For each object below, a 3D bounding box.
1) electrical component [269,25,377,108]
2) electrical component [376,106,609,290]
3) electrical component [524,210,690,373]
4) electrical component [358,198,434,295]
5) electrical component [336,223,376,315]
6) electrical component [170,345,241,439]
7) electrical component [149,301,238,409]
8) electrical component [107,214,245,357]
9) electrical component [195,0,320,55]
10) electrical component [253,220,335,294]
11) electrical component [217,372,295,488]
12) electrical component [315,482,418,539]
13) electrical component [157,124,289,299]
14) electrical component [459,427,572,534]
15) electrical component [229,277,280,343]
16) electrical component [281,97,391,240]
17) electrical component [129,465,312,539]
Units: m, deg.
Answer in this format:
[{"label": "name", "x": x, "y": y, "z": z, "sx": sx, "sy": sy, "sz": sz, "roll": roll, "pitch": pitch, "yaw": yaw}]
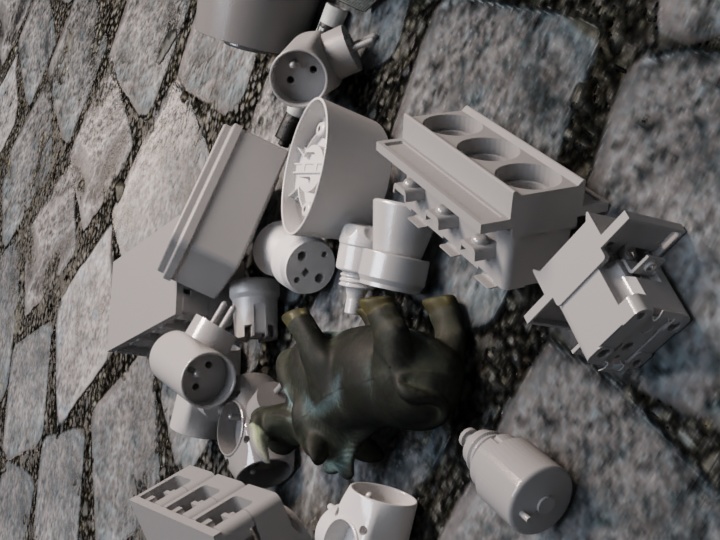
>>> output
[{"label": "electrical component", "x": -0.024, "y": -0.158, "z": 0.803, "sx": 0.079, "sy": 0.043, "sz": 0.077, "roll": -22, "pitch": 18, "yaw": 14}, {"label": "electrical component", "x": 0.070, "y": -0.042, "z": 0.610, "sx": 0.121, "sy": 0.079, "sz": 0.063, "roll": -134, "pitch": 39, "yaw": -53}, {"label": "electrical component", "x": 0.125, "y": 0.012, "z": 0.530, "sx": 0.081, "sy": 0.042, "sz": 0.063, "roll": -53, "pitch": 44, "yaw": 35}, {"label": "electrical component", "x": 0.025, "y": -0.015, "z": 0.692, "sx": 0.045, "sy": 0.045, "sz": 0.055, "roll": 15, "pitch": 93, "yaw": 58}, {"label": "electrical component", "x": 0.000, "y": 0.000, "z": 0.736, "sx": 0.035, "sy": 0.035, "sz": 0.061, "roll": 18, "pitch": 100, "yaw": 58}, {"label": "electrical component", "x": -0.120, "y": 0.101, "z": 0.882, "sx": 0.079, "sy": 0.043, "sz": 0.077, "roll": 19, "pitch": 97, "yaw": 57}, {"label": "electrical component", "x": -0.120, "y": 0.060, "z": 0.824, "sx": 0.079, "sy": 0.043, "sz": 0.077, "roll": -60, "pitch": 29, "yaw": -7}, {"label": "electrical component", "x": -0.167, "y": 0.019, "z": 0.963, "sx": 0.150, "sy": 0.062, "sz": 0.089, "roll": -25, "pitch": 59, "yaw": 52}, {"label": "electrical component", "x": -0.085, "y": -0.212, "z": 0.881, "sx": 0.099, "sy": 0.099, "sz": 0.064, "roll": 39, "pitch": 119, "yaw": 55}, {"label": "electrical component", "x": -0.049, "y": -0.009, "z": 0.806, "sx": 0.055, "sy": 0.045, "sz": 0.045, "roll": 30, "pitch": 105, "yaw": 56}, {"label": "electrical component", "x": -0.070, "y": 0.109, "z": 0.799, "sx": 0.079, "sy": 0.044, "sz": 0.077, "roll": -52, "pitch": 41, "yaw": 36}, {"label": "electrical component", "x": -0.003, "y": 0.171, "z": 0.677, "sx": 0.079, "sy": 0.044, "sz": 0.077, "roll": 19, "pitch": 96, "yaw": 59}, {"label": "electrical component", "x": -0.109, "y": -0.044, "z": 0.850, "sx": 0.108, "sy": 0.056, "sz": 0.109, "roll": -68, "pitch": 10, "yaw": -20}, {"label": "electrical component", "x": 0.079, "y": 0.107, "z": 0.573, "sx": 0.078, "sy": 0.040, "sz": 0.040, "roll": 37, "pitch": 111, "yaw": 55}, {"label": "electrical component", "x": -0.083, "y": 0.032, "z": 0.851, "sx": 0.040, "sy": 0.040, "sz": 0.046, "roll": -21, "pitch": 68, "yaw": 53}, {"label": "electrical component", "x": -0.024, "y": -0.070, "z": 0.767, "sx": 0.099, "sy": 0.064, "sz": 0.099, "roll": -23, "pitch": 61, "yaw": 52}, {"label": "electrical component", "x": -0.095, "y": 0.199, "z": 0.772, "sx": 0.150, "sy": 0.062, "sz": 0.089, "roll": -2, "pitch": 112, "yaw": 57}]
